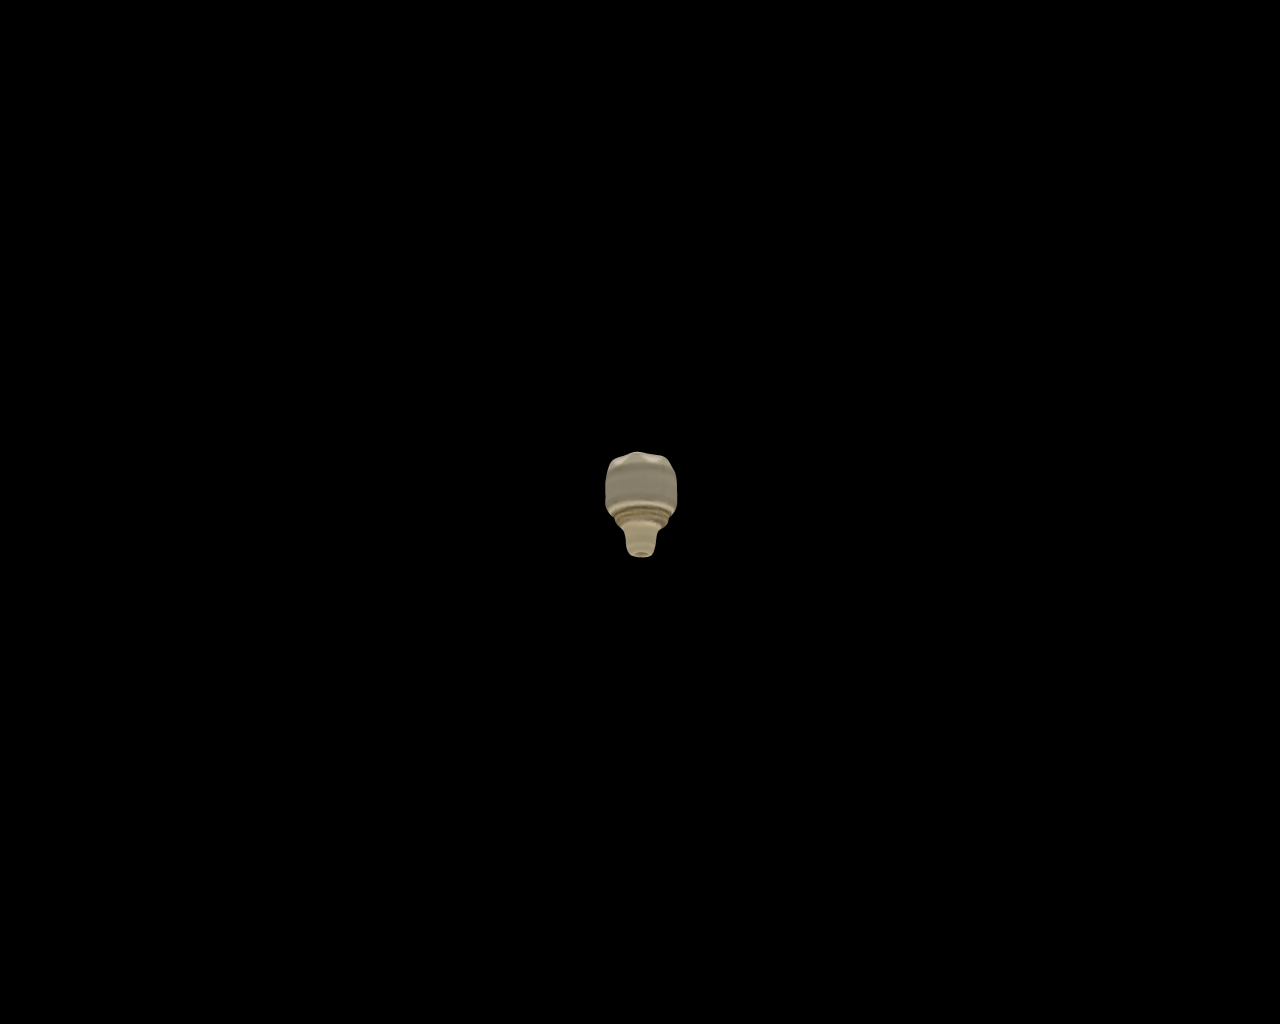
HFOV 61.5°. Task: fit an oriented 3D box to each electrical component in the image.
[{"bbox_3d":[0.001,-0.003,0.650,0.043,0.062,0.043,0,-19,0],"label":"electrical component"}]
